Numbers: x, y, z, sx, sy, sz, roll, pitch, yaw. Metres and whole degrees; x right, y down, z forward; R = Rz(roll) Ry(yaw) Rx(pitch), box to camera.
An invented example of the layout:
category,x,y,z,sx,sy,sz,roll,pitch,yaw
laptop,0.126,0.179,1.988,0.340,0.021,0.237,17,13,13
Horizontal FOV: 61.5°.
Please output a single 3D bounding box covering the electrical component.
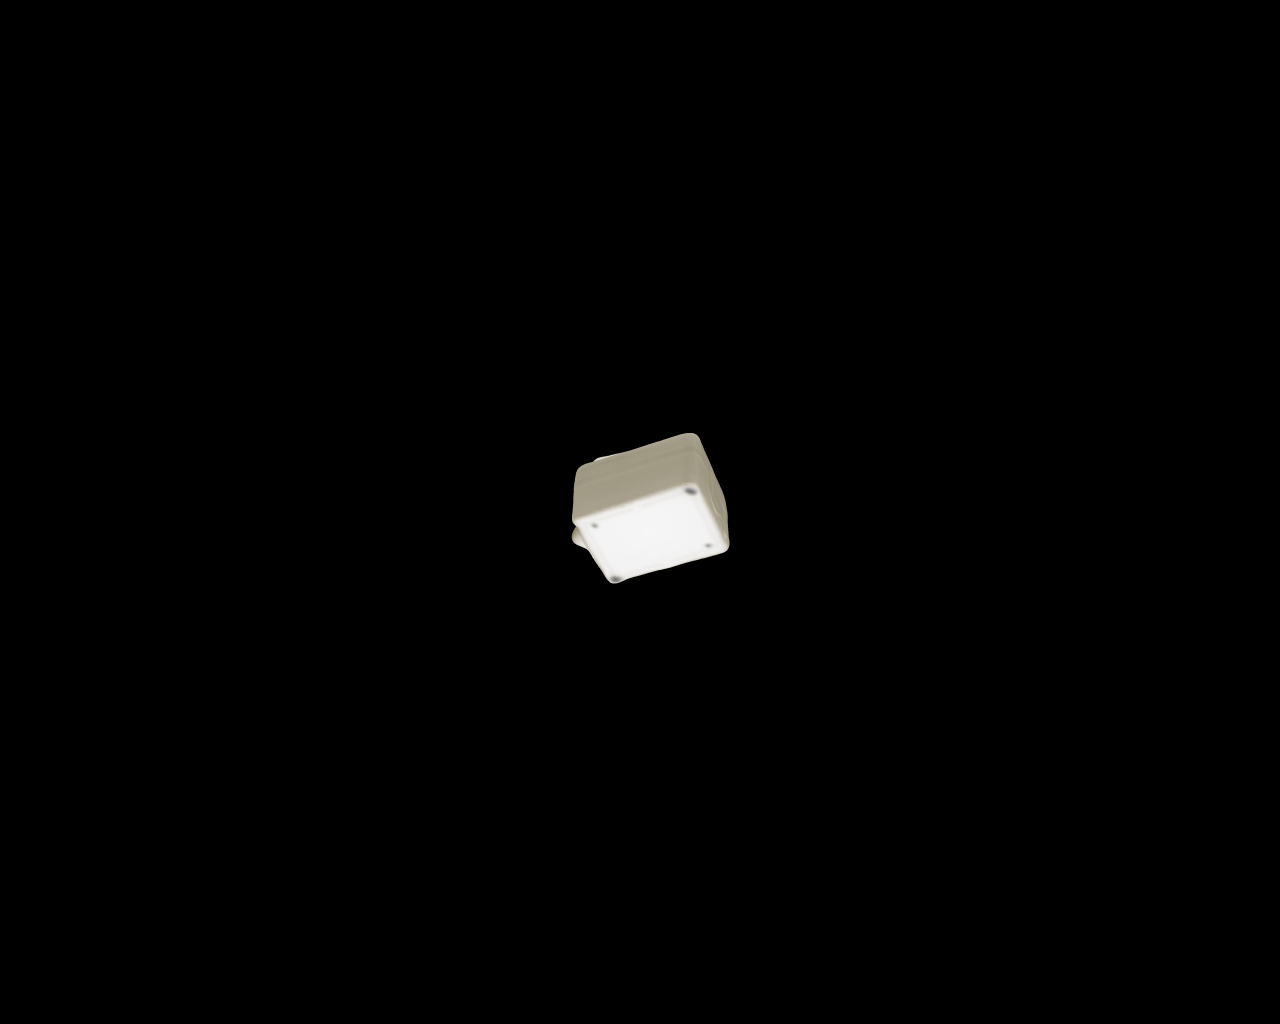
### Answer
category,x,y,z,sx,sy,sz,roll,pitch,yaw
electrical component,0.001,-0.003,0.650,0.096,0.061,0.061,-17,39,14
